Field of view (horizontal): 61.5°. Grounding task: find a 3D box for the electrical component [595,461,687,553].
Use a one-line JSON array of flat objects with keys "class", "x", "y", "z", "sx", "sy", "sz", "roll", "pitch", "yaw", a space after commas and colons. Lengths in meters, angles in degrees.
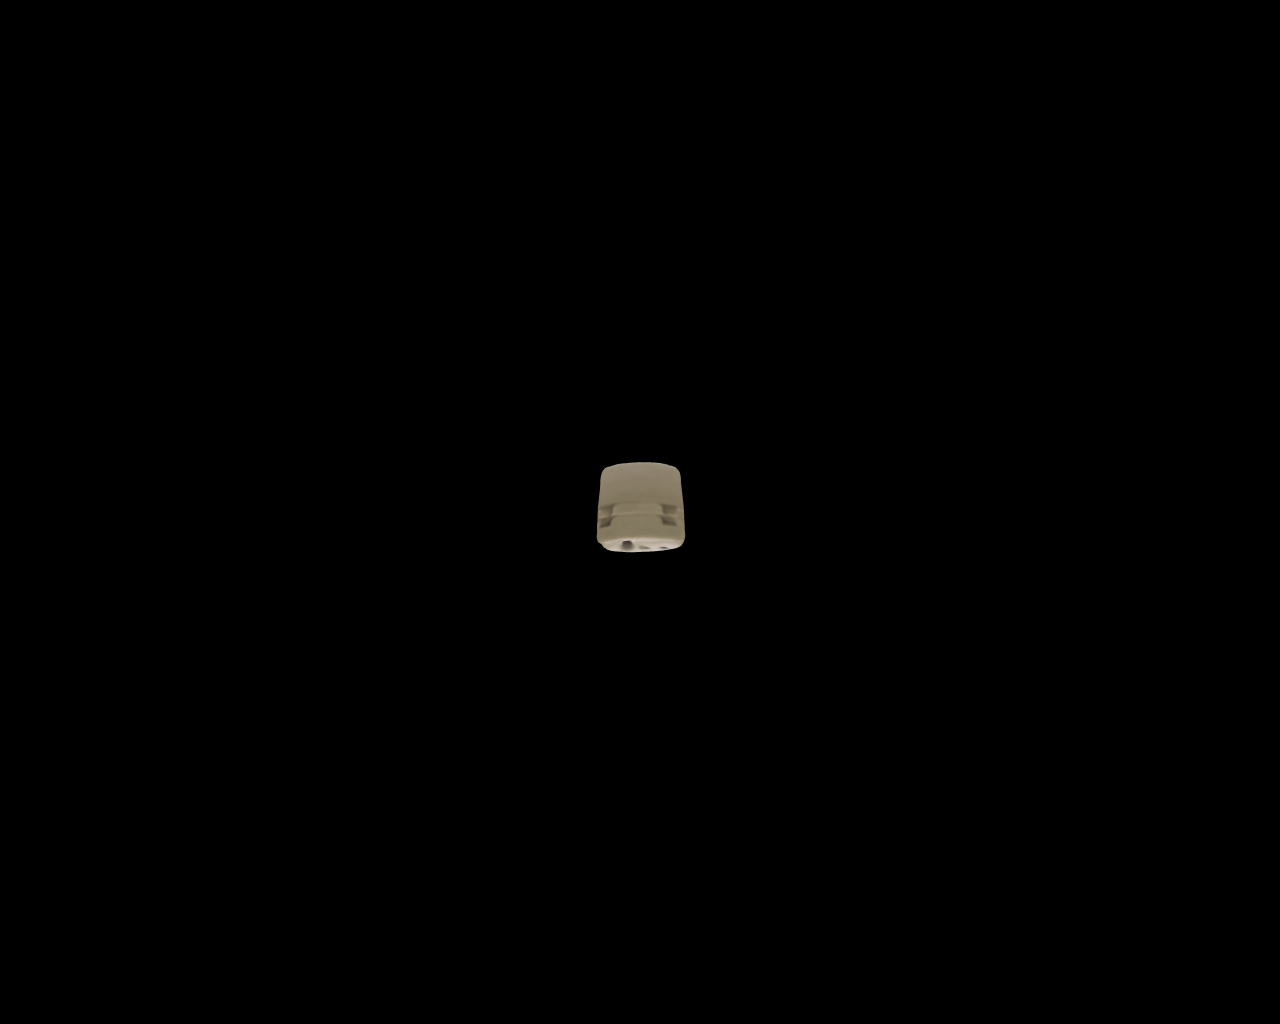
[{"class": "electrical component", "x": 0.001, "y": -0.003, "z": 0.650, "sx": 0.055, "sy": 0.047, "sz": 0.055, "roll": 0, "pitch": -11, "yaw": 0}]
